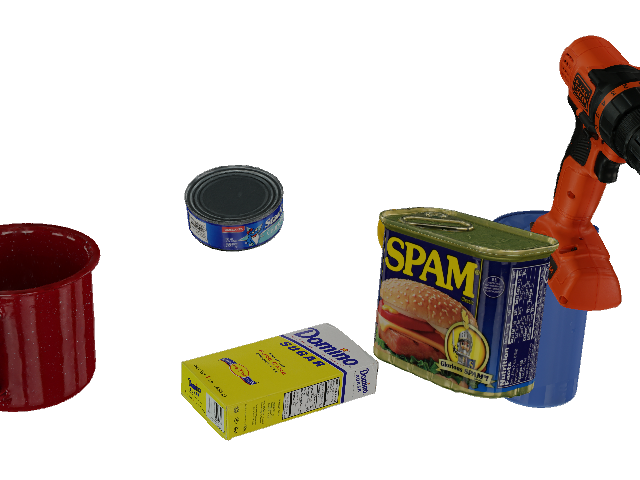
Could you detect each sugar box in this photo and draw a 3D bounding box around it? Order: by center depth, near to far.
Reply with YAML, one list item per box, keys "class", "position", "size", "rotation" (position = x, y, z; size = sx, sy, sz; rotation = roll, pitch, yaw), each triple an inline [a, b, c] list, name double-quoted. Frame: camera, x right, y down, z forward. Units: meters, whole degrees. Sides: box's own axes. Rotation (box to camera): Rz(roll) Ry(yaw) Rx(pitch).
- class: "sugar box"
  position: [-0.040, 0.136, 1.059]
  size: [0.175, 0.048, 0.093]
  rotation: [-15, 32, -31]

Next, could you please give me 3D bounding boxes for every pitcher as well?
- class: "pitcher"
  position: [0.276, 0.091, 1.385]
  size: [0.149, 0.243, 0.144]
  rotation: [5, 19, 16]

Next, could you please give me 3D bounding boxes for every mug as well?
- class: "mug"
  position: [-0.174, 0.050, 0.608]
  size: [0.093, 0.081, 0.117]
  rotation: [4, 25, 4]

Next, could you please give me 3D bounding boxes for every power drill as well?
- class: "power drill"
  position: [0.217, -0.041, 0.815]
  size: [0.057, 0.188, 0.184]
  rotation: [2, 34, -8]

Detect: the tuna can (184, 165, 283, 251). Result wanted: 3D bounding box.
- class: "tuna can"
  position: [-0.075, -0.028, 0.933]
  size: [0.086, 0.034, 0.086]
  rotation: [-1, 39, 0]

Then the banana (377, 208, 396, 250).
- class: "banana"
  position: [0.106, 0.013, 1.188]
  size: [0.069, 0.037, 0.198]
  rotation: [2, 24, -32]

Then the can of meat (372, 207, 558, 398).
- class: "can of meat"
  position: [0.076, 0.033, 0.591]
  size: [0.057, 0.084, 0.102]
  rotation: [-7, 17, -39]
